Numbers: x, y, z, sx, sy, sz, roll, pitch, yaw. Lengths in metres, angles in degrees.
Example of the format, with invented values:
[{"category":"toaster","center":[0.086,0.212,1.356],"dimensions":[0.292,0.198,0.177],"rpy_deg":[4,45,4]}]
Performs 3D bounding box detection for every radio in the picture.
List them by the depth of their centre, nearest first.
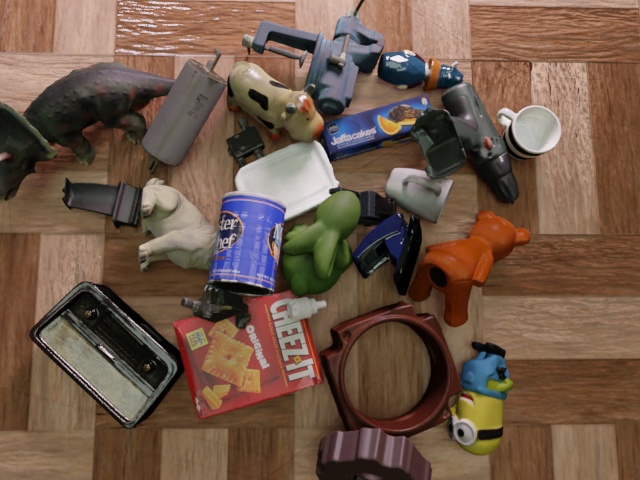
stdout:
[{"category":"radio","center":[-0.340,0.181,0.883],"dimensions":[0.229,0.073,0.131],"rpy_deg":[41,83,3]}]

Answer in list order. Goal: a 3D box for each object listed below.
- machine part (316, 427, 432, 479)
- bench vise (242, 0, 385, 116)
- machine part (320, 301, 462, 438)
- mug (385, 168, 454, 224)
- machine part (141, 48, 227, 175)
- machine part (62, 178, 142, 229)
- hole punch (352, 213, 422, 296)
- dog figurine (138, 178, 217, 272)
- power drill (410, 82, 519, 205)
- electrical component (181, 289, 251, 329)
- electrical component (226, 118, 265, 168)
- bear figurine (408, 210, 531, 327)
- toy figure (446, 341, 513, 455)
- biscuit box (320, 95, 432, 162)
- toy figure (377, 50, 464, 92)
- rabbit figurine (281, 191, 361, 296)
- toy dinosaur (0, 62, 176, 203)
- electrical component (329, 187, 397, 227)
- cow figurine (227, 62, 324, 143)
[{"category":"machine part","center":[0.081,0.357,0.829],"dimensions":[0.179,0.179,0.056],"rpy_deg":[19,43,0]},{"category":"bench vise","center":[-0.013,-0.337,0.947],"dimensions":[0.241,0.129,0.223],"rpy_deg":[15,80,-5]},{"category":"machine part","center":[0.115,0.215,0.880],"dimensions":[0.201,0.087,0.201],"rpy_deg":[-19,87,-8]},{"category":"mug","center":[0.167,-0.084,0.928],"dimensions":[0.107,0.109,0.080],"rpy_deg":[21,87,15]},{"category":"machine part","center":[-0.231,-0.214,0.911],"dimensions":[0.079,0.079,0.243],"rpy_deg":[38,106,3]},{"category":"machine part","center":[-0.379,-0.068,0.935],"dimensions":[0.139,0.039,0.084],"rpy_deg":[12,87,-2]},{"category":"hole punch","center":[0.117,0.018,0.901],"dimensions":[0.092,0.142,0.116],"rpy_deg":[17,73,23]},{"category":"dog figurine","center":[-0.206,-0.020,0.915],"dimensions":[0.190,0.121,0.172],"rpy_deg":[1,86,-16]},{"category":"power drill","center":[0.252,-0.154,0.904],"dimensions":[0.207,0.086,0.232],"rpy_deg":[-18,85,-43]},{"category":"electrical component","center":[-0.152,0.107,0.823],"dimensions":[0.078,0.102,0.045],"rpy_deg":[-22,60,16]},{"category":"electrical component","center":[-0.136,-0.172,0.966],"dimensions":[0.063,0.021,0.094],"rpy_deg":[-26,84,-5]},{"category":"bear figurine","center":[0.258,0.037,0.920],"dimensions":[0.196,0.131,0.120],"rpy_deg":[-27,45,-34]},{"category":"toy figure","center":[0.272,0.264,0.893],"dimensions":[0.089,0.082,0.180],"rpy_deg":[18,80,3]},{"category":"biscuit box","center":[0.101,-0.198,0.959],"dimensions":[0.203,0.059,0.063],"rpy_deg":[-17,83,-4]},{"category":"toy figure","center":[0.184,-0.306,0.979],"dimensions":[0.154,0.064,0.058],"rpy_deg":[9,44,-6]},{"category":"rabbit figurine","center":[-0.002,-0.003,0.854],"dimensions":[0.121,0.159,0.170],"rpy_deg":[33,123,8]},{"category":"toy dinosaur","center":[-0.378,-0.220,0.879],"dimensions":[0.405,0.192,0.131],"rpy_deg":[-33,87,-5]},{"category":"electrical component","center":[0.067,-0.055,0.904],"dimensions":[0.075,0.119,0.047],"rpy_deg":[-6,79,42]},{"category":"cow figurine","center":[-0.074,-0.233,0.909],"dimensions":[0.195,0.127,0.085],"rpy_deg":[37,71,13]}]
